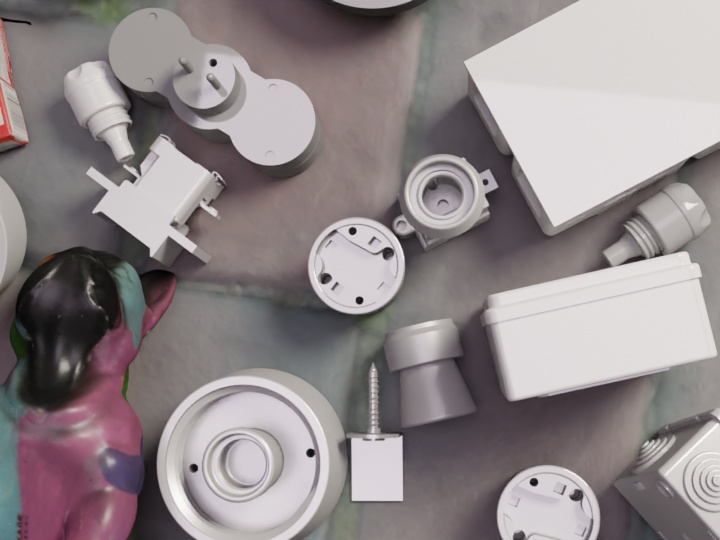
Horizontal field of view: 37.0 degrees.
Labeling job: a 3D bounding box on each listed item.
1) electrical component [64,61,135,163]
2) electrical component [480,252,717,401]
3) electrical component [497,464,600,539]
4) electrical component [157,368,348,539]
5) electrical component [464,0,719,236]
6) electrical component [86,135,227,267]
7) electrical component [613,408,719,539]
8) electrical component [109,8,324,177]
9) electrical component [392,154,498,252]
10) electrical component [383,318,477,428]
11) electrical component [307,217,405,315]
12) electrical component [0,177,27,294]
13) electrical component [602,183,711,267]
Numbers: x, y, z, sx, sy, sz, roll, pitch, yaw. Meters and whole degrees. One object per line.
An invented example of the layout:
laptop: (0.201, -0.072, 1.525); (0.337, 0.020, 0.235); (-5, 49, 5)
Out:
electrical component: (-0.157, -0.095, 0.661); (0.035, 0.035, 0.061); (-27, 84, 2)
electrical component: (0.124, 0.032, 0.582); (0.109, 0.109, 0.056); (-13, 85, 4)
electrical component: (0.104, 0.136, 0.603); (0.055, 0.047, 0.055); (-1, 84, 6)
electrical component: (-0.064, 0.110, 0.616); (0.108, 0.060, 0.108); (-1, 84, 6)
electrical component: (0.167, -0.109, 0.617); (0.186, 0.060, 0.105); (-27, 82, 2)
electrical component: (-0.119, -0.043, 0.649); (0.081, 0.042, 0.063); (36, 85, 8)
electrical component: (0.189, 0.126, 0.570); (0.048, 0.099, 0.099); (-40, 81, -12)
electrical component: (-0.088, -0.108, 0.636); (0.138, 0.073, 0.052); (31, 88, 8)
electrical component: (0.048, -0.040, 0.624); (0.066, 0.055, 0.048); (-27, 82, 2)
electrical component: (0.040, 0.059, 0.619); (0.045, 0.045, 0.055); (-13, 82, 4)
electrical component: (0.000, 0.000, 0.628); (0.055, 0.047, 0.055); (-1, 84, 6)
electrical component: (-0.255, -0.020, 0.646); (0.108, 0.060, 0.108); (0, 100, 2)
electrical component: (0.168, -0.022, 0.620); (0.061, 0.035, 0.035); (-34, 82, 4)
